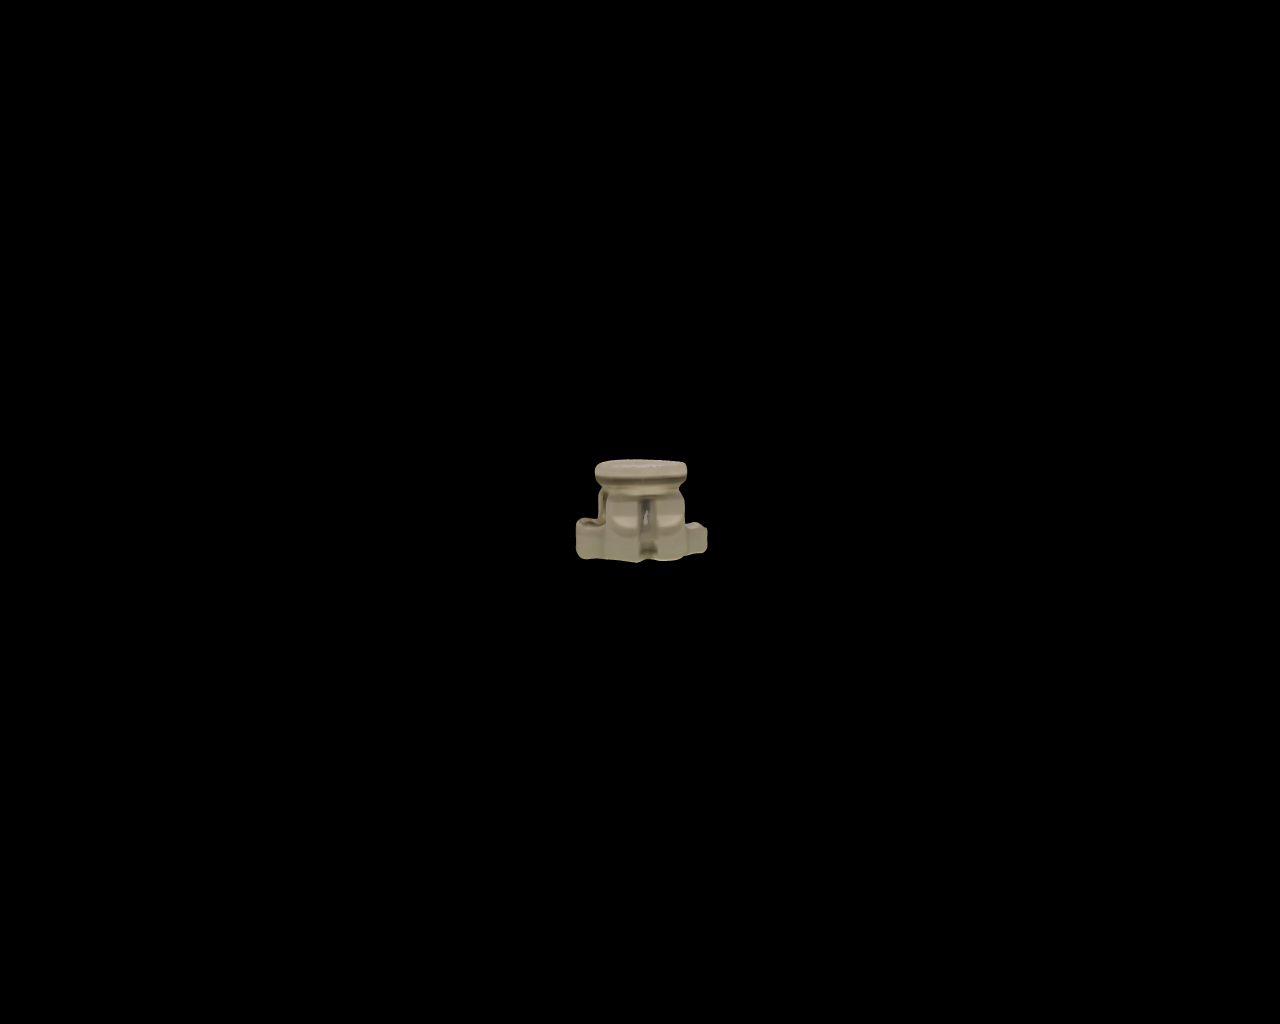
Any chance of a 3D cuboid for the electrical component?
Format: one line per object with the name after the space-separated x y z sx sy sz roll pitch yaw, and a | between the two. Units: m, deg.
0.001 -0.003 0.650 0.078 0.057 0.058 -1 8 -9 | electrical component
